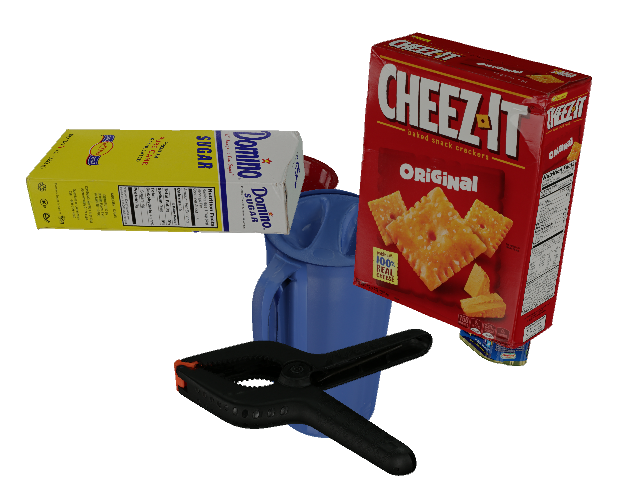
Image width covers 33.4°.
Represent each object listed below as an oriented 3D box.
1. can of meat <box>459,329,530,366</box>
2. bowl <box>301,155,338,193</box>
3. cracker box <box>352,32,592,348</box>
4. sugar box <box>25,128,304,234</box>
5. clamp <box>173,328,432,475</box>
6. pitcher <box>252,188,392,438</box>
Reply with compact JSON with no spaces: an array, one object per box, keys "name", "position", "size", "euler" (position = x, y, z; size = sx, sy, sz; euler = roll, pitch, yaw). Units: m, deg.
[{"name":"can of meat","position":[0.199,0.084,1.194],"size":[0.057,0.084,0.102],"euler":[4,14,-18]},{"name":"bowl","position":[-0.061,-0.058,1.310],"size":[0.162,0.055,0.162],"euler":[5,26,-2]},{"name":"cracker box","position":[0.112,-0.040,0.849],"size":[0.164,0.214,0.071],"euler":[22,32,35]},{"name":"sugar box","position":[-0.103,-0.043,0.742],"size":[0.176,0.048,0.093],"euler":[-1,28,7]},{"name":"clamp","position":[-0.011,0.112,0.854],"size":[0.210,0.036,0.164],"euler":[7,31,15]},{"name":"pitcher","position":[0.002,0.084,1.070],"size":[0.149,0.243,0.145],"euler":[-2,35,-7]}]
